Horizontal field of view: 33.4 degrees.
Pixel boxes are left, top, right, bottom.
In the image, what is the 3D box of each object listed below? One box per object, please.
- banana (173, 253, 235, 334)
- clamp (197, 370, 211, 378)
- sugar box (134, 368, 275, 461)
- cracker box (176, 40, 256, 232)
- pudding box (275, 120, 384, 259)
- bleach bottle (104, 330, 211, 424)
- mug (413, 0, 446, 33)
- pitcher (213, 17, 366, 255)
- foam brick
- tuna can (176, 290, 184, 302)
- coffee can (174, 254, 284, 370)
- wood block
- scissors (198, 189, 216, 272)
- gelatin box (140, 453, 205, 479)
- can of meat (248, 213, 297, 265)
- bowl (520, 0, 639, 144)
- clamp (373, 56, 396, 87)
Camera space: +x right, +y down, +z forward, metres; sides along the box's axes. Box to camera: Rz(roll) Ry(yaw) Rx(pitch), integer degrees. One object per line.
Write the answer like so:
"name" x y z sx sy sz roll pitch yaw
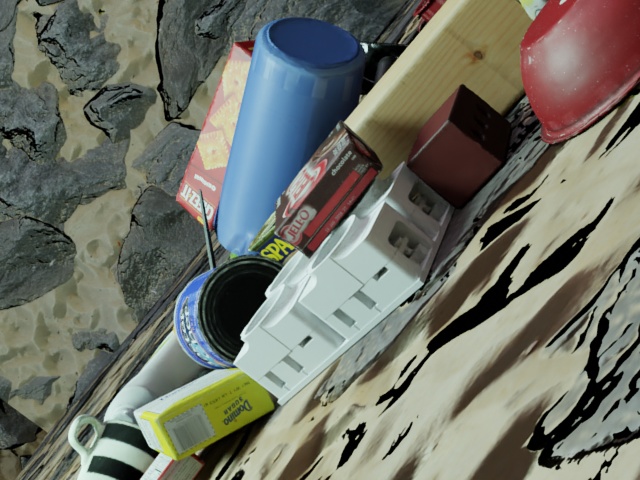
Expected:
"banana" -0.113 0.076 1.325 0.197 0.070 0.037 -55 -27 -59
"clamp" -0.133 0.175 1.105 0.120 0.039 0.172 -61 8 -23
"sugar box" -0.105 0.149 0.930 0.093 0.048 0.176 -26 -2 -16
"cracker box" -0.060 -0.127 1.223 0.163 0.072 0.214 -20 -36 -49
"pudding box" 0.005 -0.042 0.829 0.090 0.039 0.113 -50 8 9
"bleach bottle" -0.184 0.167 1.202 0.102 0.068 0.250 -52 0 9
"mug" 0.162 -0.265 1.246 0.117 0.081 0.093 -44 11 45
"pitcher" -0.026 -0.103 1.094 0.149 0.144 0.243 56 144 41
"foam brick" 0.105 -0.071 0.799 0.051 0.053 0.078 -47 10 30
"tuna can" -0.139 0.088 1.356 0.034 0.086 0.086 -45 10 34
"coffee can" -0.079 0.072 1.017 0.102 0.102 0.140 -54 8 -15
"wood block" 0.103 -0.123 0.905 0.206 0.091 0.090 -48 9 21
"scissors" -0.108 0.051 1.153 0.016 0.202 0.096 -8 -10 6
"gelatin box" -0.146 0.228 0.967 0.089 0.030 0.073 -54 9 -16
"can of meat" -0.007 0.001 0.993 0.057 0.084 0.102 -57 10 -33
"bowl" 0.179 -0.140 0.681 0.162 0.055 0.162 -51 7 9
"clamp" 0.049 -0.073 1.107 0.210 0.036 0.165 -77 -1 -50
